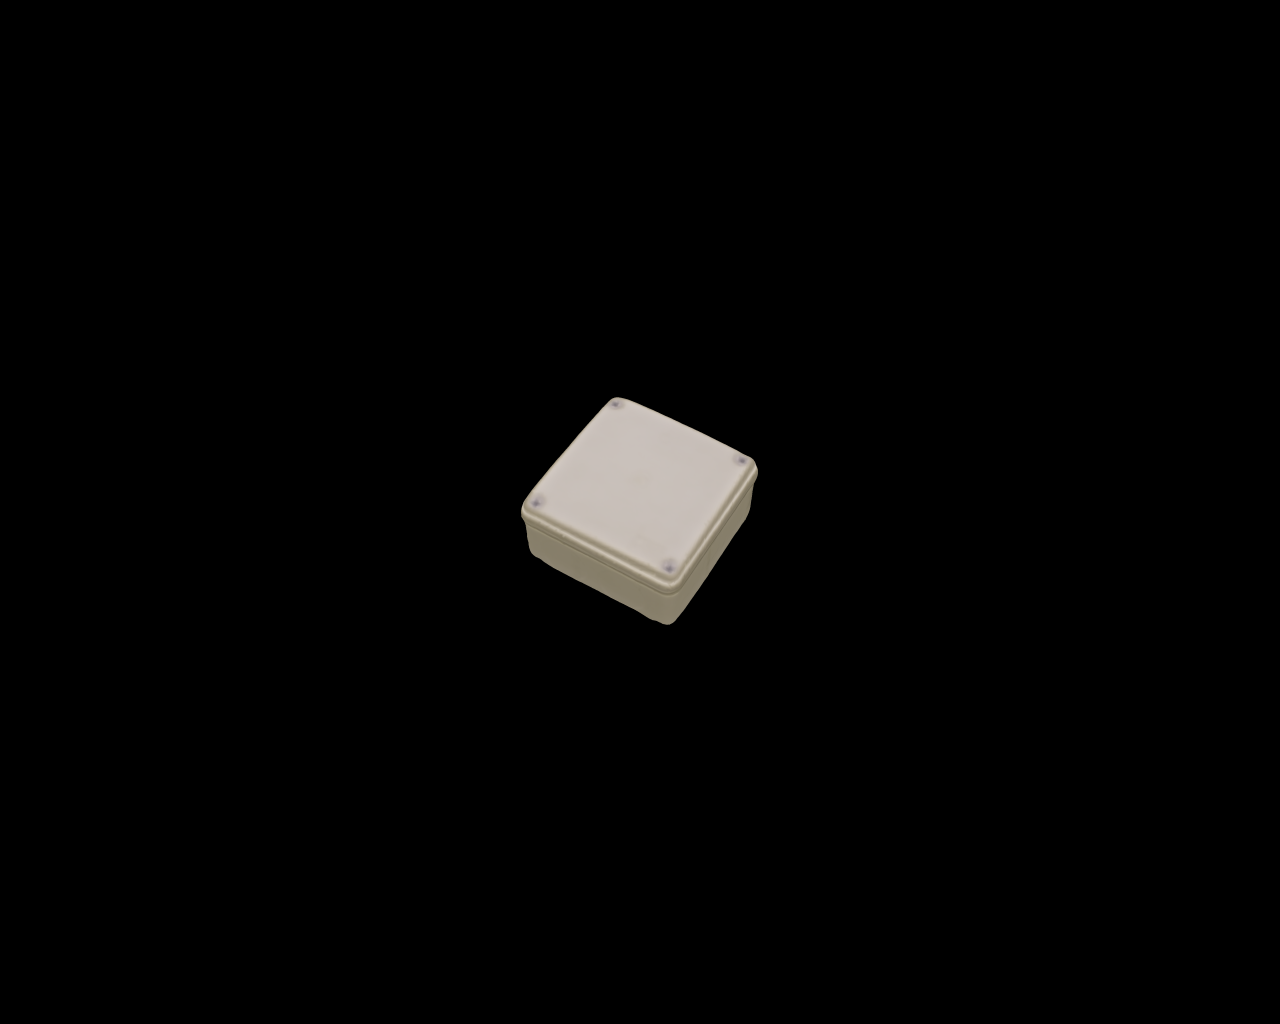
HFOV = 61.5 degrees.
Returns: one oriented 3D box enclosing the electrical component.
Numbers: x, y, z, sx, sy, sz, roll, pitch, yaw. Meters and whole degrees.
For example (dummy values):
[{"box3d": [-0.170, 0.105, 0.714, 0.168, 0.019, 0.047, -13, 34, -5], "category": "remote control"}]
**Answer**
[{"box3d": [0.001, -0.003, 0.650, 0.109, 0.109, 0.056, 27, -32, 18], "category": "electrical component"}]
